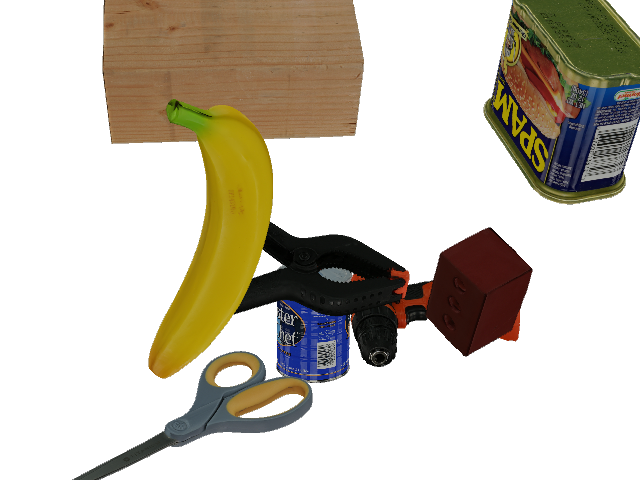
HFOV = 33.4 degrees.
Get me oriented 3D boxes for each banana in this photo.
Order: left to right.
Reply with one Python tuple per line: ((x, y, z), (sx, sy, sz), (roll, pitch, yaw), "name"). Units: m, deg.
((-0.062, -0.003, 0.604), (0.069, 0.198, 0.037), (-9, 41, -23), "banana")

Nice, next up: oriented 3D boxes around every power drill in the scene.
((0.127, 0.082, 1.213), (0.187, 0.057, 0.184), (-1, 28, -1), "power drill")

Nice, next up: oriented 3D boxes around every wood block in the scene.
((-0.074, -0.144, 0.893), (0.206, 0.090, 0.091), (-2, -37, -7), "wood block")

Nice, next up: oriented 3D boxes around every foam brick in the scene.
((0.123, 0.041, 0.833), (0.051, 0.078, 0.053), (-24, 53, -27), "foam brick")

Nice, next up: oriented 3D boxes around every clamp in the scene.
((-0.023, 0.034, 1.010), (0.210, 0.036, 0.164), (13, 45, 6), "clamp")

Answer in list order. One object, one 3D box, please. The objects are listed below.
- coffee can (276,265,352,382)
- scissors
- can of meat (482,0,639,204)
((-0.009, 0.109, 1.458), (0.103, 0.140, 0.103), (1, 19, 0), "coffee can")
((-0.104, 0.127, 0.784), (0.201, 0.016, 0.096), (-12, 33, -24), "scissors")
((0.139, -0.086, 0.600), (0.057, 0.084, 0.102), (-10, 46, -14), "can of meat")
